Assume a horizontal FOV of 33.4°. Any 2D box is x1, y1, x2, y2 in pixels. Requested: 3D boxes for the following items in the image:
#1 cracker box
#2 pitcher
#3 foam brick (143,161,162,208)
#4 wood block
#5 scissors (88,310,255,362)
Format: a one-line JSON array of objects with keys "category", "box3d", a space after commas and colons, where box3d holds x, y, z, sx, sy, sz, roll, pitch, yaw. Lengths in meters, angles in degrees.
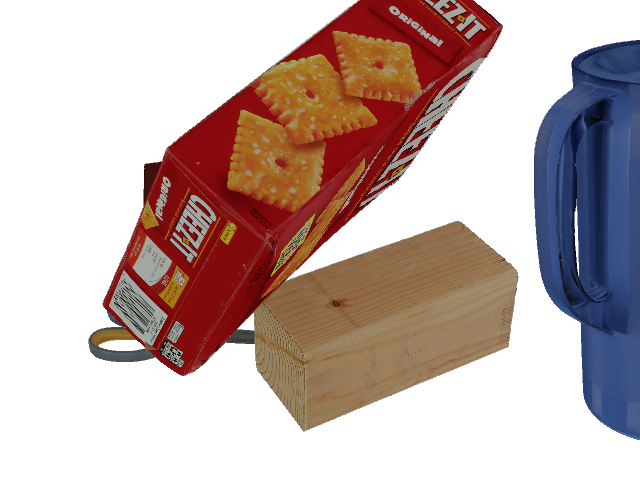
[{"category": "cracker box", "box3d": [-0.009, -0.039, 0.585, 0.213, 0.072, 0.164, -43, -7, -36]}, {"category": "pitcher", "box3d": [0.212, 0.003, 0.660, 0.149, 0.243, 0.144, 3, 22, 16]}, {"category": "foam brick", "box3d": [-0.087, -0.025, 0.778, 0.078, 0.051, 0.053, -6, -37, 0]}, {"category": "wood block", "box3d": [0.055, 0.068, 0.906, 0.205, 0.090, 0.091, -18, 40, -23]}, {"category": "scissors", "box3d": [-0.109, 0.075, 0.970, 0.201, 0.016, 0.096, -6, 34, -13]}]
